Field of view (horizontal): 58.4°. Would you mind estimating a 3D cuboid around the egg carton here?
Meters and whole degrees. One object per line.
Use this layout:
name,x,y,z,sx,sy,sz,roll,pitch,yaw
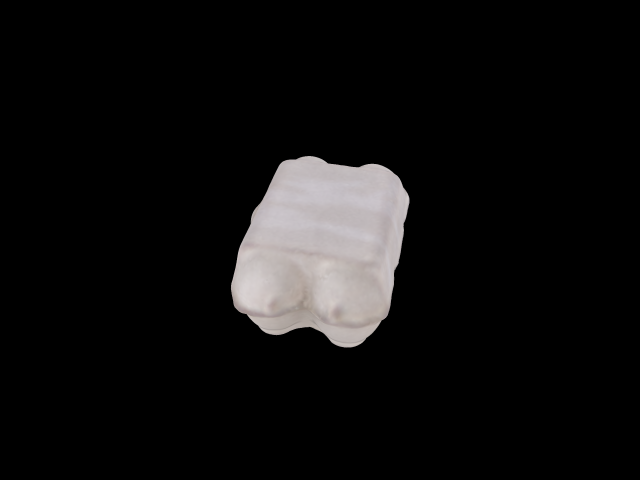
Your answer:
egg carton,0.004,0.001,0.400,0.107,0.069,0.150,8,44,9
